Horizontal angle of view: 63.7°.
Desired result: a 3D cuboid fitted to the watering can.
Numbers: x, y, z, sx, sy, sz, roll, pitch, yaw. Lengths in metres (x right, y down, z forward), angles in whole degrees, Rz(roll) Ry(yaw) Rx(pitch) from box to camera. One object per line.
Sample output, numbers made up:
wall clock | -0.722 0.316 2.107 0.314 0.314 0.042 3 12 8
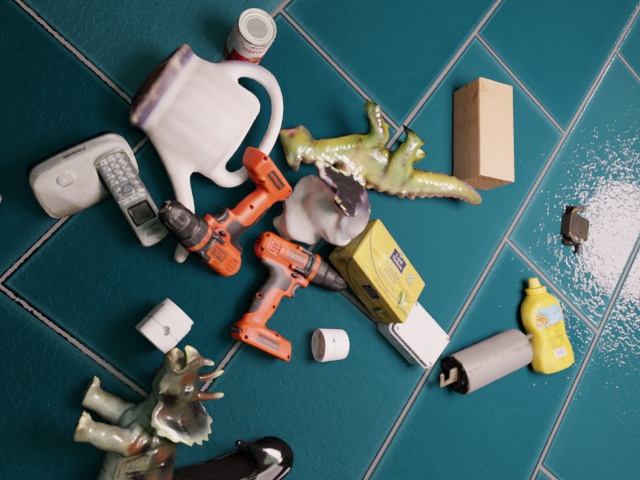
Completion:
watering can | -0.203 -0.157 0.824 0.222 0.104 0.351 35 78 -18

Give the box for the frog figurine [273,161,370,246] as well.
frog figurine | 0.003 -0.044 0.874 0.138 0.156 0.124 50 39 8

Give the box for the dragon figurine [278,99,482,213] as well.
dragon figurine | 0.105 -0.102 0.967 0.408 0.122 0.243 35 87 -13
